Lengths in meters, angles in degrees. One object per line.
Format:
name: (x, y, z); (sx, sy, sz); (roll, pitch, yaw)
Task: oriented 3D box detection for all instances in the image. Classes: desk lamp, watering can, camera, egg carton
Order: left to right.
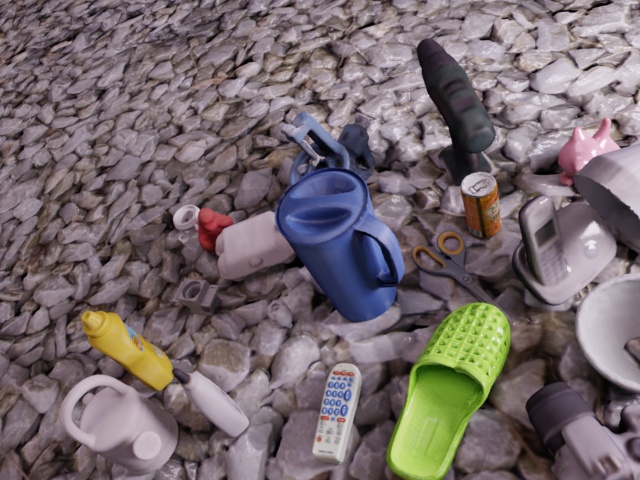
watering can: (-0.289, 0.262, 0.828); (0.172, 0.195, 0.101); (-2, 53, 22)
egg carton: (-0.116, 0.013, 1.035); (0.150, 0.070, 0.107); (-21, 48, 6)
camera: (0.315, 0.225, 0.663); (0.143, 0.101, 0.136); (-28, 48, 0)
desk lamp: (0.447, -0.067, 0.762); (0.203, 0.214, 0.117); (-35, 48, -6)

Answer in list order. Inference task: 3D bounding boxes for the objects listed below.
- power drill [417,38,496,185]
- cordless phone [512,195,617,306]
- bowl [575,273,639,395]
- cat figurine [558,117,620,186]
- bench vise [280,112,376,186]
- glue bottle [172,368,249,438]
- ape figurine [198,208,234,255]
power drill: (0.228, -0.202, 0.966); (0.075, 0.209, 0.229); (-23, 48, 5)
cordless phone: (0.332, -0.010, 0.785); (0.148, 0.185, 0.093); (-40, 49, -10)
bowl: (0.409, 0.128, 0.717); (0.167, 0.075, 0.167); (-12, 50, 15)
cat figurine: (0.418, -0.137, 0.894); (0.128, 0.118, 0.067); (-46, 50, -15)
bench vise: (0.005, -0.164, 1.023); (0.121, 0.220, 0.207); (6, 56, 27)
glue bottle: (-0.164, 0.223, 0.820); (0.037, 0.174, 0.077); (-42, 49, -12)
ape figurine: (-0.203, -0.024, 1.087); (0.078, 0.092, 0.076); (-32, 48, -4)
